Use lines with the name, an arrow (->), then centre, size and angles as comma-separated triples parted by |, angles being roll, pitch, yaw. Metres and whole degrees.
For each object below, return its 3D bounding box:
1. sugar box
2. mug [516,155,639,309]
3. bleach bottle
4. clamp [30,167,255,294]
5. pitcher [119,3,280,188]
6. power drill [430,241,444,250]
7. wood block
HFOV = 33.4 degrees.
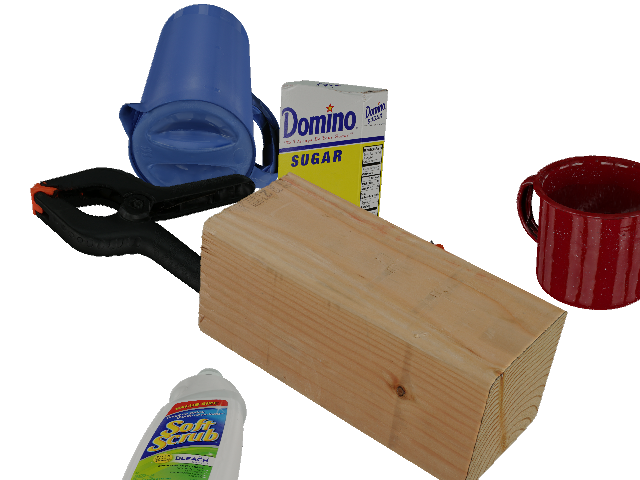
sugar box -> 0.007, -0.051, 0.954 | 0.093, 0.176, 0.048 | 11, 18, 35
mug -> 0.188, -0.008, 0.767 | 0.093, 0.081, 0.117 | -27, 38, -35
bleach bottle -> -0.122, 0.189, 0.960 | 0.102, 0.068, 0.251 | -1, 22, 1
clamp -> -0.133, -0.023, 0.824 | 0.171, 0.039, 0.120 | 19, 44, 2
pitcher -> -0.127, -0.159, 1.198 | 0.145, 0.149, 0.243 | -12, 39, 9
power drill -> 0.058, 0.057, 1.235 | 0.187, 0.057, 0.184 | -2, 28, 0
wood block -> 0.031, 0.050, 0.656 | 0.206, 0.091, 0.090 | 29, 41, 27
